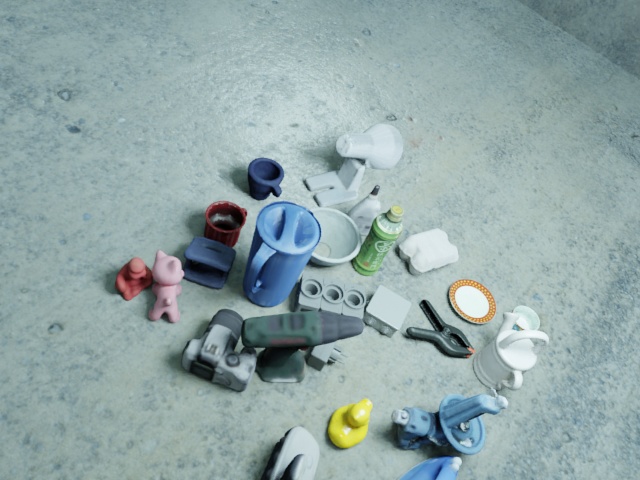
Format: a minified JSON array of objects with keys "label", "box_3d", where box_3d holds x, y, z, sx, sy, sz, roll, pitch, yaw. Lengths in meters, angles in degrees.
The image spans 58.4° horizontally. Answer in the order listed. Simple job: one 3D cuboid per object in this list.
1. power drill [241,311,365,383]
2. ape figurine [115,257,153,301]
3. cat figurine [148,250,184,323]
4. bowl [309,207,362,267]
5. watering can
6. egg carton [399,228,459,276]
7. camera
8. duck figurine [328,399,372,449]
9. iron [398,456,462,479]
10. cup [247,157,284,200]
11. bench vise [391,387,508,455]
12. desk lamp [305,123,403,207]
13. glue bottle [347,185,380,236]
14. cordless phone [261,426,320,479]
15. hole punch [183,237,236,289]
[{"label":"power drill","box_3d":[-0.048,0.205,1.129,0.230,0.208,0.075,4,52,-17]},{"label":"ape figurine","box_3d":[-0.384,0.070,1.186,0.078,0.092,0.076,-1,54,-21]},{"label":"cat figurine","box_3d":[-0.314,0.089,1.180,0.067,0.117,0.127,3,53,-17]},{"label":"bowl","box_3d":[0.013,0.005,1.395,0.168,0.074,0.167,10,51,-13]},{"label":"watering can","box_3d":[0.430,0.245,1.284,0.101,0.194,0.172,-5,56,-23]},{"label":"egg carton","box_3d":[0.280,0.030,1.478,0.151,0.069,0.107,-16,60,-29]},{"label":"camera","box_3d":[-0.186,0.209,1.146,0.143,0.100,0.137,23,49,-2]},{"label":"duck figurine","box_3d":[0.066,0.357,1.134,0.077,0.086,0.105,40,51,13]},{"label":"iron","box_3d":[0.201,0.473,1.057,0.118,0.141,0.259,40,51,13]},{"label":"cup","box_3d":[-0.136,-0.135,1.436,0.092,0.095,0.117,-20,63,-32]},{"label":"bench vise","box_3d":[0.255,0.359,1.114,0.208,0.219,0.121,-4,55,-23]},{"label":"desk lamp","box_3d":[0.092,-0.202,1.494,0.204,0.213,0.117,-18,61,-30]},{"label":"glue bottle","box_3d":[0.117,-0.077,1.433,0.078,0.173,0.037,10,51,-13]},{"label":"cordless phone","box_3d":[-0.037,0.392,1.004,0.094,0.185,0.147,22,49,-2]},{"label":"hole punch","box_3d":[-0.244,0.037,1.264,0.109,0.091,0.101,19,50,-6]}]
